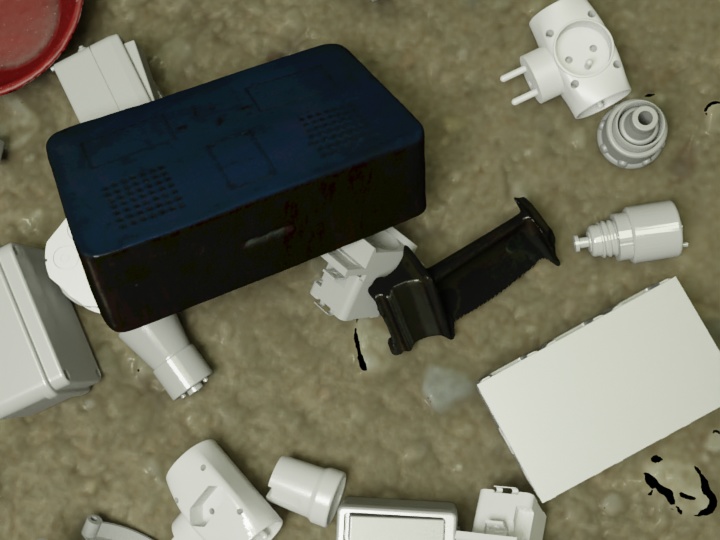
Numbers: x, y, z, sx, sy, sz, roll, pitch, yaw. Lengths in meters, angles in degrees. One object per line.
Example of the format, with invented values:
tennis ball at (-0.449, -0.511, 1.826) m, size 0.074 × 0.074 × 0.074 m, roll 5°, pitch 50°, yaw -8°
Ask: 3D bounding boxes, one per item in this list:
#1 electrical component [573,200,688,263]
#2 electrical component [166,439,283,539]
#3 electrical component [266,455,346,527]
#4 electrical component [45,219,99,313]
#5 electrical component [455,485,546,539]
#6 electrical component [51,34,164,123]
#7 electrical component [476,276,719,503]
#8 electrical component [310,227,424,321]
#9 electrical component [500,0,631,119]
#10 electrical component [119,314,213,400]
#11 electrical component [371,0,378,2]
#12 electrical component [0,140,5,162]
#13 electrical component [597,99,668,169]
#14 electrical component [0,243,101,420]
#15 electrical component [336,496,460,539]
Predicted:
electrical component at (0.189, -0.024, 0.753) m, size 0.078 × 0.040 × 0.040 m, roll -9°, pitch 84°, yaw 3°
electrical component at (-0.105, 0.173, 0.751) m, size 0.077 × 0.043 × 0.079 m, roll 45°, pitch 108°, yaw 20°
electrical component at (-0.038, 0.153, 0.753) m, size 0.046 × 0.040 × 0.040 m, roll 18°, pitch 86°, yaw 11°
electrical component at (-0.182, -0.009, 0.773) m, size 0.080 × 0.051 × 0.080 m, roll 0°, pitch 85°, yaw 4°
electrical component at (0.098, 0.184, 0.724) m, size 0.042 × 0.081 × 0.063 m, roll -1°, pitch 55°, yaw 26°
electrical component at (-0.174, -0.124, 0.778) m, size 0.061 × 0.061 × 0.096 m, roll -27°, pitch 83°, yaw 1°
electrical component at (0.165, 0.081, 0.733) m, size 0.150 × 0.061 × 0.089 m, roll -29°, pitch 83°, yaw 1°
electrical component at (0.000, 0.000, 0.748) m, size 0.042 × 0.081 × 0.063 m, roll 39°, pitch 117°, yaw 34°
electrical component at (0.140, -0.144, 0.766) m, size 0.079 × 0.044 × 0.077 m, roll -25°, pitch 84°, yaw 2°
electrical component at (-0.136, 0.060, 0.769) m, size 0.044 × 0.044 × 0.065 m, roll -36°, pitch 88°, yaw 0°
electrical component at (0.011, -0.242, 0.761) m, size 0.064 × 0.099 × 0.099 m, roll -27°, pitch 83°, yaw 7°
electrical component at (-0.306, -0.074, 0.785) m, size 0.078 × 0.058 × 0.057 m, roll 10°, pitch 83°, yaw 5°
electrical component at (0.193, -0.098, 0.749) m, size 0.048 × 0.062 × 0.048 m, roll 0°, pitch 85°, yaw 4°
electrical component at (-0.238, 0.042, 0.759) m, size 0.057 × 0.078 × 0.113 m, roll -25°, pitch 83°, yaw 4°
electrical component at (0.031, 0.191, 0.733) m, size 0.096 × 0.061 × 0.061 m, roll 2°, pitch 85°, yaw 4°
